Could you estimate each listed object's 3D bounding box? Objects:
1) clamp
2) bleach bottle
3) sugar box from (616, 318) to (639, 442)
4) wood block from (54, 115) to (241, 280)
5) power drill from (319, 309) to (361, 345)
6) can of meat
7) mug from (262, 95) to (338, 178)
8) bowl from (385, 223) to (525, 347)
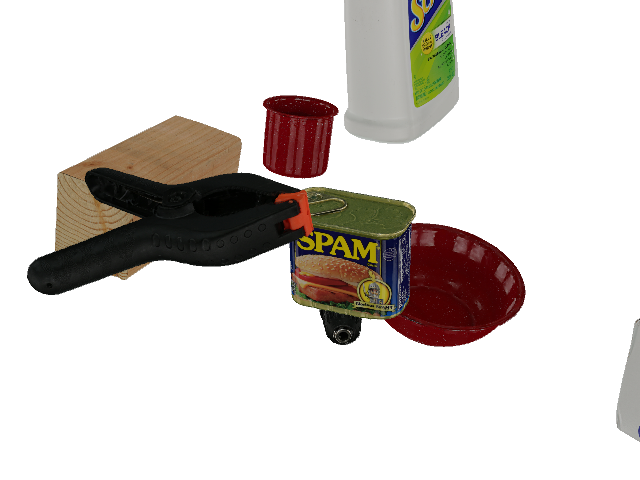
[{"bbox_3d":[-0.094,-0.006,0.656,0.172,0.039,0.120,0,42,22],"label":"clamp"},{"bbox_3d":[0.053,-0.204,0.776,0.068,0.251,0.102,15,38,32],"label":"bleach bottle"},{"bbox_3d":[0.285,0.124,0.719,0.048,0.093,0.176,-15,29,-37],"label":"sugar box"},{"bbox_3d":[-0.175,-0.051,1.112,0.090,0.091,0.205,21,29,19],"label":"wood block"},{"bbox_3d":[0.090,0.059,1.226,0.187,0.057,0.184,-1,28,-1],"label":"power drill"},{"bbox_3d":[0.023,0.011,0.859,0.102,0.084,0.057,11,32,20],"label":"can of meat"},{"bbox_3d":[-0.023,-0.131,1.327,0.093,0.081,0.117,16,25,21],"label":"mug"},{"bbox_3d":[0.111,0.052,1.026,0.162,0.055,0.162,7,36,-5],"label":"bowl"}]
